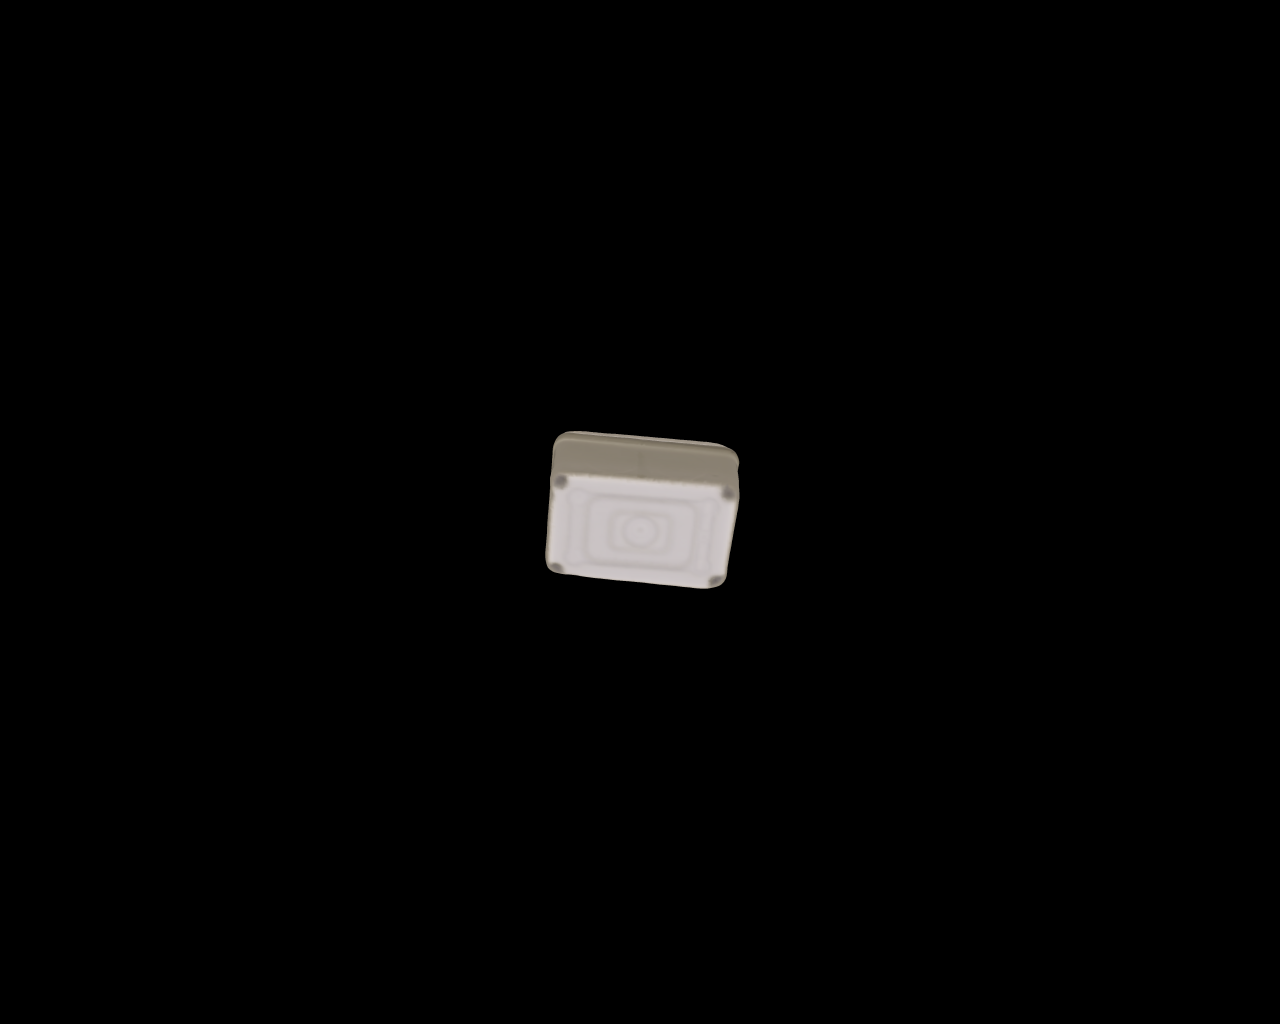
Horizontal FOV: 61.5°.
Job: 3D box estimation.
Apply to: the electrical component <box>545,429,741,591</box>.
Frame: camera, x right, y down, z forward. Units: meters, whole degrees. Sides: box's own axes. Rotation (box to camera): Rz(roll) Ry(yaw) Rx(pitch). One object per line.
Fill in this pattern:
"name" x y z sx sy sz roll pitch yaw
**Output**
"electrical component" 0.001 -0.003 0.650 0.113 0.078 0.057 5 31 -3
